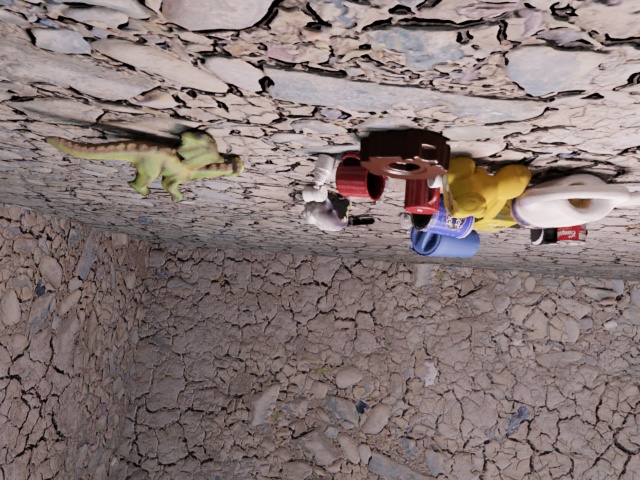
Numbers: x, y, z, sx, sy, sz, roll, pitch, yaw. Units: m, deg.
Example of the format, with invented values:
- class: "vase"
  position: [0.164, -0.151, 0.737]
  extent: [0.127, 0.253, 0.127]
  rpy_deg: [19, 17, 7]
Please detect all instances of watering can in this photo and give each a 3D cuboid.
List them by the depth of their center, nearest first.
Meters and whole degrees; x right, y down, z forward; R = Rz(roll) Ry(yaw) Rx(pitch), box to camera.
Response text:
- class: "watering can"
  position: [0.567, -0.083, 1.106]
  extent: [0.348, 0.104, 0.223]
  rpy_deg: [0, 175, -18]

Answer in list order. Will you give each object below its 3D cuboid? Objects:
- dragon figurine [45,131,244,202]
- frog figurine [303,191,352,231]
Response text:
- class: "dragon figurine"
  position: [-0.325, -0.187, 1.096]
  extent: [0.240, 0.124, 0.408]
  rpy_deg: [-20, 161, 32]
- class: "frog figurine"
  position: [0.005, -0.077, 1.526]
  extent: [0.158, 0.123, 0.138]
  rpy_deg: [-18, 178, 42]
